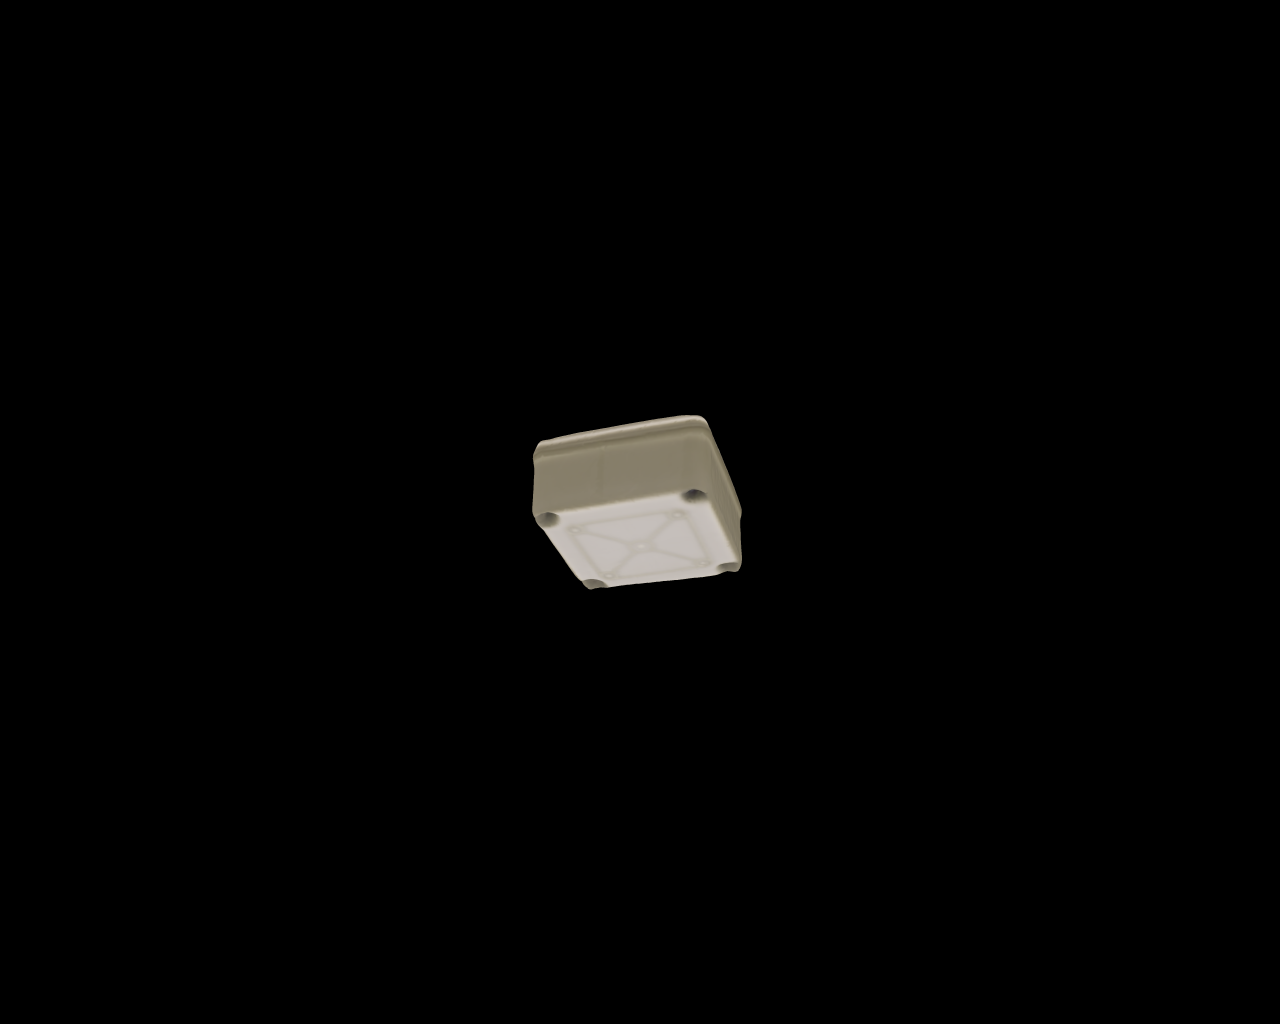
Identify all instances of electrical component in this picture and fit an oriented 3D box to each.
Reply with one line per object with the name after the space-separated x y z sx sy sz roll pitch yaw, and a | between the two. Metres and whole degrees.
0.001 -0.003 0.650 0.109 0.056 0.108 -8 -32 14 | electrical component
